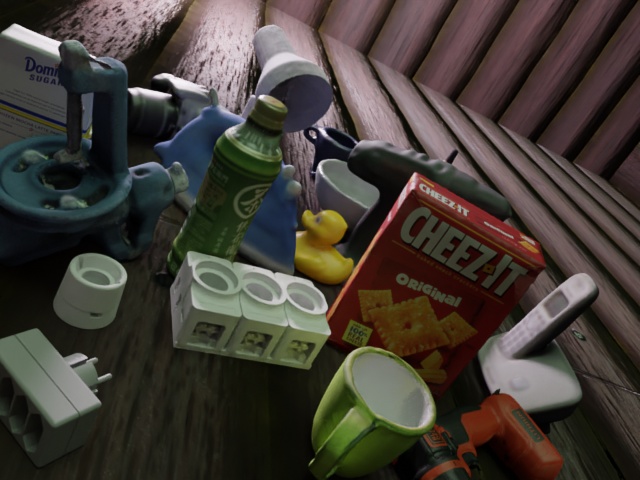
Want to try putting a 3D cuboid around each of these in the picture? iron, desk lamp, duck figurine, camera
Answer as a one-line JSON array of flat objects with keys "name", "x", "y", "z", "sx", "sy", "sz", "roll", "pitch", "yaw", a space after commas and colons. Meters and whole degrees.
[{"name": "iron", "x": -0.097, "y": -0.081, "z": 0.755, "sx": 0.257, "sy": 0.141, "sz": 0.119, "roll": 41, "pitch": 28, "yaw": 21}, {"name": "desk lamp", "x": -0.091, "y": -0.232, "z": 0.950, "sx": 0.118, "sy": 0.213, "sz": 0.202, "roll": 6, "pitch": 35, "yaw": -41}, {"name": "duck figurine", "x": 0.007, "y": 0.003, "z": 0.778, "sx": 0.104, "sy": 0.086, "sz": 0.078, "roll": 36, "pitch": 26, "yaw": 11}, {"name": "camera", "x": -0.239, "y": -0.204, "z": 0.874, "sx": 0.137, "sy": 0.100, "sz": 0.142, "roll": 3, "pitch": 37, "yaw": -44}]

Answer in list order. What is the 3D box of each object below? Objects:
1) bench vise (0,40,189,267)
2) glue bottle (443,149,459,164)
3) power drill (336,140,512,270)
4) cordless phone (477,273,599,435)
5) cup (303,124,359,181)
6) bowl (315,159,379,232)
[{"name": "bench vise", "x": -0.213, "y": -0.082, "z": 0.543, "sx": 0.121, "sy": 0.219, "sz": 0.208, "roll": 34, "pitch": 26, "yaw": 9}, {"name": "glue bottle", "x": 0.204, "y": -0.094, "z": 1.059, "sx": 0.078, "sy": 0.173, "sz": 0.037, "roll": -2, "pitch": 40, "yaw": -48}, {"name": "power drill", "x": 0.121, "y": -0.029, "z": 0.812, "sx": 0.229, "sy": 0.208, "sz": 0.076, "roll": 36, "pitch": 26, "yaw": 11}, {"name": "cordless phone", "x": 0.290, "y": 0.136, "z": 0.722, "sx": 0.094, "sy": 0.185, "sz": 0.147, "roll": 22, "pitch": 27, "yaw": -16}, {"name": "cup", "x": 0.010, "y": -0.152, "z": 1.049, "sx": 0.118, "sy": 0.095, "sz": 0.092, "roll": 28, "pitch": 26, "yaw": -4}, {"name": "bowl", "x": 0.056, "y": -0.061, "z": 0.956, "sx": 0.168, "sy": 0.074, "sz": 0.167, "roll": 24, "pitch": 26, "yaw": -13}]
